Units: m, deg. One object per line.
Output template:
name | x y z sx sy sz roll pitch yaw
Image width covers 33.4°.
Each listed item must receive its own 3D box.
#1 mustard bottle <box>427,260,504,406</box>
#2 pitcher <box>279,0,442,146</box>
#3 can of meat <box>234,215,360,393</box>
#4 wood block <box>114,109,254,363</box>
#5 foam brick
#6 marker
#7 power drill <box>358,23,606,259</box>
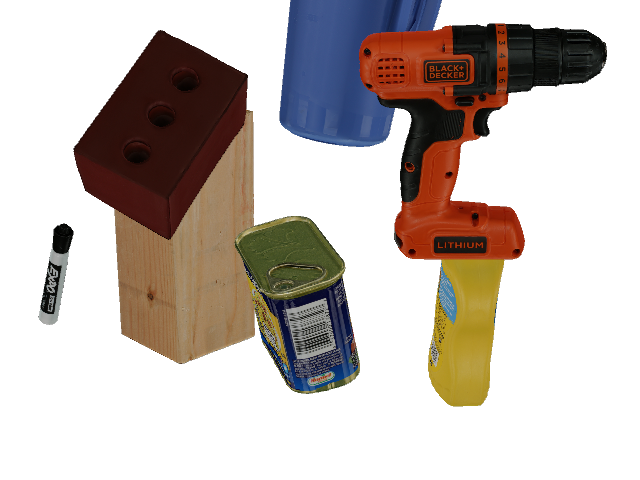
mustard bottle | 0.136 0.054 0.995 0.058 0.192 0.096 0 31 -2
pitcher | 0.037 -0.212 0.989 0.145 0.243 0.149 10 16 2
can of meat | -0.014 0.043 0.722 0.057 0.084 0.102 -17 28 -11
wood block | -0.118 -0.012 0.926 0.091 0.206 0.090 19 27 41
foam brick | -0.077 -0.051 0.526 0.053 0.078 0.051 28 -20 5
marker | -0.259 0.033 1.044 0.020 0.121 0.020 13 36 -10
power drill | 0.125 -0.078 0.836 0.184 0.188 0.057 0 27 8
